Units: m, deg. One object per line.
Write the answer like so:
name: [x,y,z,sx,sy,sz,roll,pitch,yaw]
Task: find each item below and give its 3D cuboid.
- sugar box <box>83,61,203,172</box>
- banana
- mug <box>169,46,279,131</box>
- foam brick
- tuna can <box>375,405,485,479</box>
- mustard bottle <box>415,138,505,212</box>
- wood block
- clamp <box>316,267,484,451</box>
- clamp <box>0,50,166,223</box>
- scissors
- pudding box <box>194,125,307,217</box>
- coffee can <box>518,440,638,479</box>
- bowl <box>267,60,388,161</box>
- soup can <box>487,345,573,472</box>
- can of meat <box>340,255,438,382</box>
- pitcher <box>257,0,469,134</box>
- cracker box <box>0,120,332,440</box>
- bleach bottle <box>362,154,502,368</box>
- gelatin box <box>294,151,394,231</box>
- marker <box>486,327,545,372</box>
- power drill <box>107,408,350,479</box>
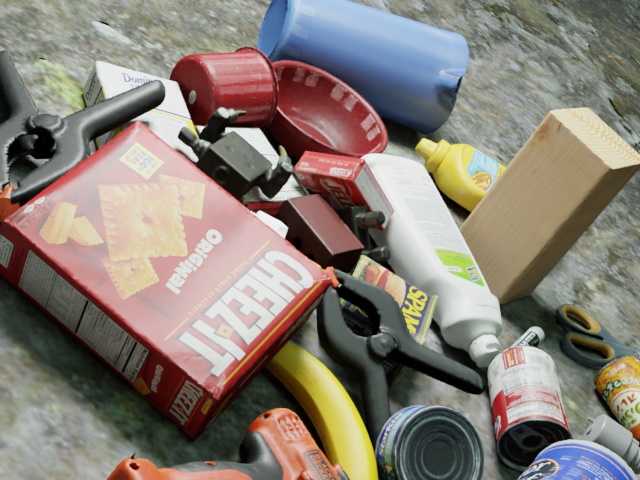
sugar box: [-0.165,-0.095,1.018,0.093,0.048,0.176,12,35,-32]
banana: [0.000,0.147,0.862,0.069,0.037,0.198,-20,57,-29]
mug: [-0.112,-0.156,1.117,0.081,0.093,0.117,-12,24,-43]
foam brick: [-0.007,0.001,1.026,0.051,0.053,0.078,-11,54,-49]
tuna can: [0.089,0.176,0.861,0.086,0.034,0.086,5,78,-23]
mustard bottle: [0.199,-0.064,1.292,0.191,0.058,0.096,33,37,-3]
wood block: [0.237,-0.034,1.149,0.090,0.206,0.091,-12,54,-50]
clamp: [0.046,0.103,0.908,0.171,0.039,0.120,44,58,6]
clamp: [-0.246,-0.096,0.930,0.164,0.036,0.209,15,44,8]
scissors: [0.345,0.119,1.225,0.201,0.016,0.096,10,39,-33]
pudding box: [-0.075,-0.065,1.065,0.089,0.039,0.113,-3,50,-45]
coffee can: [0.188,0.234,0.851,0.103,0.103,0.140,45,34,15]
bowl: [-0.005,-0.129,1.195,0.162,0.055,0.162,24,34,-17]
soup can: [0.193,0.155,0.991,0.068,0.069,0.102,25,33,-15]
can of meat: [0.055,0.070,0.989,0.084,0.058,0.102,31,32,-1]
pitcher: [0.047,-0.227,1.321,0.242,0.149,0.145,15,53,-22]
cracker box: [-0.122,0.024,0.842,0.214,0.072,0.164,39,48,7]
bleach bottle: [0.113,0.022,1.100,0.102,0.068,0.251,6,44,-37]
gelatin box: [0.025,-0.049,1.072,0.073,0.030,0.089,13,-27,35]
marker: [0.201,0.117,1.093,0.020,0.020,0.120,44,33,14]
power drill: [-0.045,0.202,0.727,0.187,0.057,0.185,2,41,-45]
